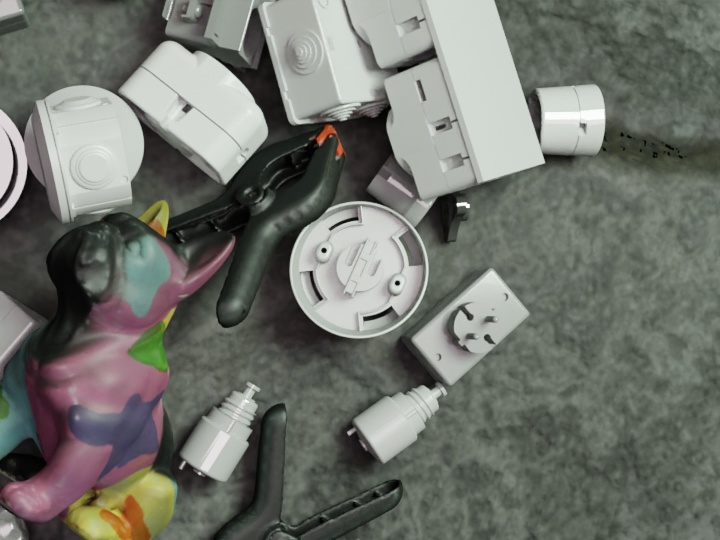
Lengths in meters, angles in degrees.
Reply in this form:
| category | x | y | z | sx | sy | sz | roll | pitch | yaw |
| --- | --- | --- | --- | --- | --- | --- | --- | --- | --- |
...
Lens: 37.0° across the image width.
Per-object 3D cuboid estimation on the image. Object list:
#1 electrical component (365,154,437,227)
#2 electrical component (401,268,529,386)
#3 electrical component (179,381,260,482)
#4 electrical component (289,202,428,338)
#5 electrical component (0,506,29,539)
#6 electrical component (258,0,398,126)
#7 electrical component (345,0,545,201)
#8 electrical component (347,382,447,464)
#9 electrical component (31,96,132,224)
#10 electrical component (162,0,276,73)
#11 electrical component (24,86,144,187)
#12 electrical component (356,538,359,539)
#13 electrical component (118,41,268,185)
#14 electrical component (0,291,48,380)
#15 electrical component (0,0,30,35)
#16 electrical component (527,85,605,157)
| category | x | y | z | sx | sy | sz | roll | pitch | yaw |
| --- | --- | --- | --- | --- | --- | --- | --- | --- | --- |
| electrical component | 0.033 | -0.060 | 0.809 | 0.046 | 0.040 | 0.040 | 36 | 83 | -3 |
| electrical component | 0.083 | 0.042 | 0.797 | 0.083 | 0.076 | 0.047 | -41 | 96 | -9 |
| electrical component | -0.098 | 0.117 | 0.779 | 0.040 | 0.040 | 0.078 | 33 | 83 | -8 |
| electrical component | 0.000 | 0.000 | 0.785 | 0.099 | 0.064 | 0.099 | 0 | 87 | 2 |
| electrical component | -0.265 | 0.189 | 0.749 | 0.061 | 0.035 | 0.035 | -25 | 93 | -7 |
| electrical component | -0.018 | -0.155 | 0.773 | 0.100 | 0.048 | 0.099 | -17 | 93 | -54 |
| electrical component | 0.059 | -0.151 | 0.776 | 0.105 | 0.060 | 0.186 | -20 | 93 | -55 |
| electrical component | 0.030 | 0.111 | 0.803 | 0.078 | 0.040 | 0.040 | -34 | 95 | -10 |
| electrical component | -0.181 | -0.073 | 0.696 | 0.051 | 0.080 | 0.080 | -13 | 91 | -16 |
| electrical component | -0.093 | -0.214 | 0.775 | 0.063 | 0.079 | 0.121 | 14 | 86 | 12 |
| electrical component | -0.194 | -0.087 | 0.761 | 0.080 | 0.051 | 0.080 | 0 | 89 | -11 |
| electrical component | 0.004 | 0.246 | 0.794 | 0.064 | 0.042 | 0.081 | -23 | 92 | -9 |
| electrical component | -0.115 | -0.115 | 0.765 | 0.095 | 0.053 | 0.059 | 39 | 81 | 10 |
| electrical component | -0.250 | 0.041 | 0.744 | 0.077 | 0.065 | 0.047 | 36 | 82 | 21 |
| electrical component | -0.264 | -0.200 | 0.737 | 0.047 | 0.077 | 0.065 | -20 | 92 | -10 |
| electrical component | 0.157 | -0.114 | 0.826 | 0.047 | 0.055 | 0.055 | -1 | 89 | -7 |
